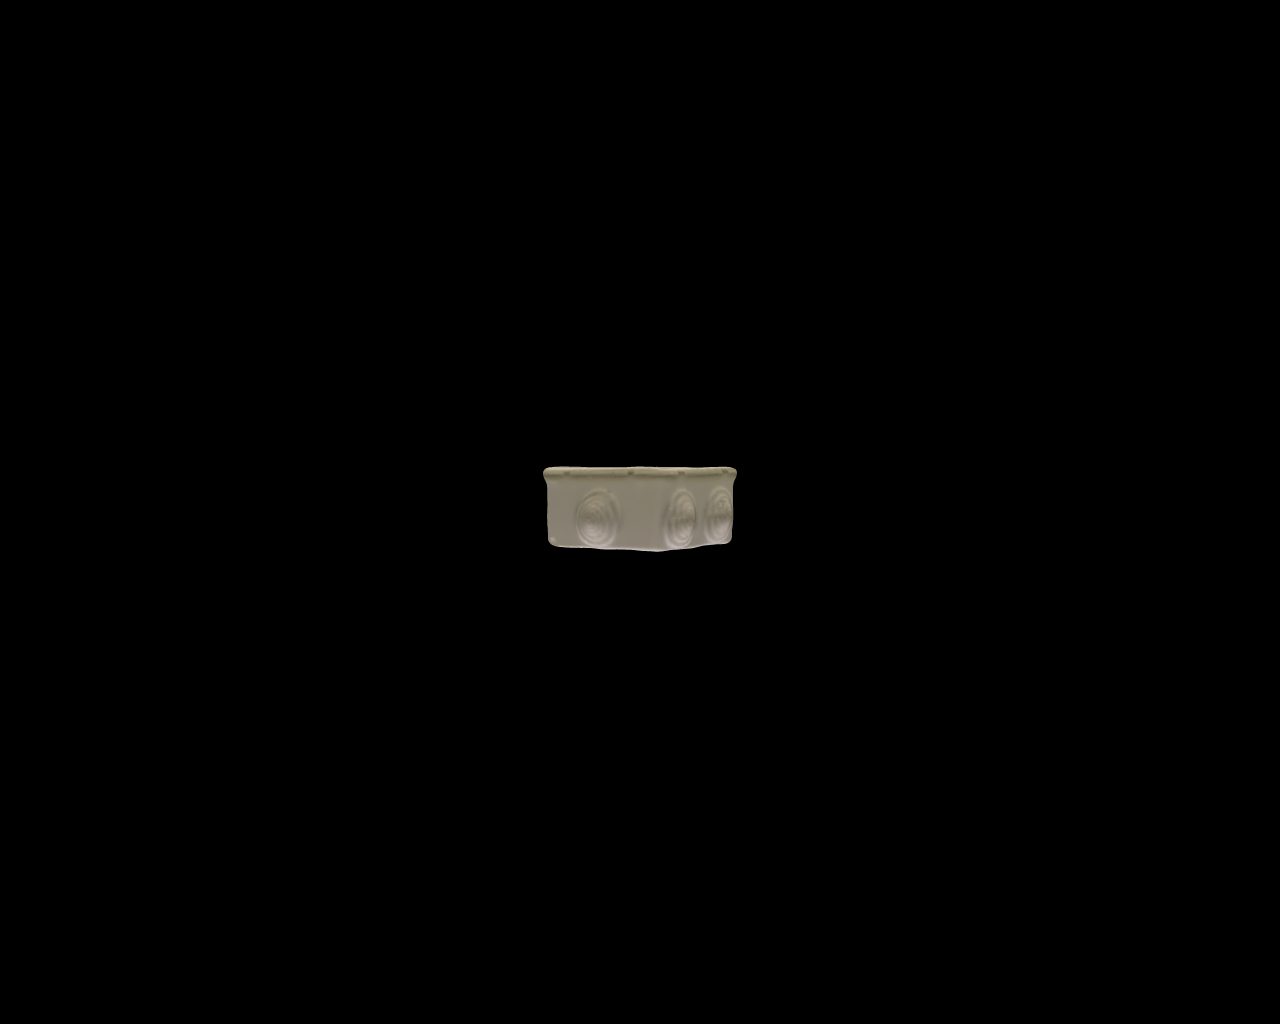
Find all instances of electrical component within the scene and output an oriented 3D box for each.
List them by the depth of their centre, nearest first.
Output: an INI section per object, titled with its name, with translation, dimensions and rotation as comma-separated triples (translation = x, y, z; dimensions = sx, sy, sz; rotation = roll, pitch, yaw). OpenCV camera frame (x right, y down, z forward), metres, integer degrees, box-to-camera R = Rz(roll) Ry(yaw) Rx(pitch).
[electrical component]
translation = 0.001, -0.003, 0.650
dimensions = 0.100, 0.048, 0.100
rotation = 2, 3, 36
